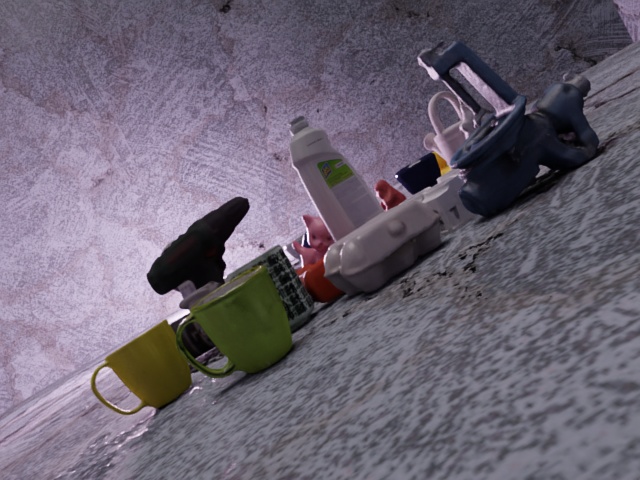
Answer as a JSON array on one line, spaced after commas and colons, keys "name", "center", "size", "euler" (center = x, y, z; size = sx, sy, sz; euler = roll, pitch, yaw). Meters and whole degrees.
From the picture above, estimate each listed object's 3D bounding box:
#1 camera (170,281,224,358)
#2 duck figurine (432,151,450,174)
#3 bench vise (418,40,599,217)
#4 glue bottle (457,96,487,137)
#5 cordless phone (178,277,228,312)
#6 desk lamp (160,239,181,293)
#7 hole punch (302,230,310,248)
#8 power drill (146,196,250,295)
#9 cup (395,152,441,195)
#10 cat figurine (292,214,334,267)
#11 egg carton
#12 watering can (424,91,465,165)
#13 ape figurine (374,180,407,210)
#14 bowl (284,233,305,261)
[{"name": "camera", "center": [-0.193, 0.134, 0.937], "size": [0.137, 0.101, 0.143], "euler": [-30, 4, 3]}, {"name": "duck figurine", "center": [0.298, -0.178, 1.389], "size": [0.078, 0.086, 0.104], "euler": [-32, 4, -27]}, {"name": "bench vise", "center": [0.227, -0.166, 0.724], "size": [0.208, 0.220, 0.121], "euler": [-32, 4, -23]}, {"name": "glue bottle", "center": [0.305, -0.211, 1.098], "size": [0.078, 0.173, 0.037], "euler": [-30, 4, 3]}, {"name": "cordless phone", "center": [-0.239, 0.094, 1.191], "size": [0.147, 0.185, 0.094], "euler": [-28, 4, 28]}, {"name": "desk lamp", "center": [-0.267, 0.085, 1.310], "size": [0.118, 0.213, 0.203], "euler": [-30, 4, 1]}, {"name": "hole punch", "center": [0.011, 0.004, 1.162], "size": [0.109, 0.091, 0.101], "euler": [-32, 4, -25]}, {"name": "power drill", "center": [-0.185, 0.059, 1.049], "size": [0.230, 0.208, 0.075], "euler": [-31, 4, -10]}, {"name": "cup", "center": [0.213, -0.119, 1.189], "size": [0.092, 0.095, 0.117], "euler": [-31, 4, -3]}, {"name": "cat figurine", "center": [0.000, 0.006, 1.008], "size": [0.127, 0.118, 0.067], "euler": [-27, 5, 44]}, {"name": "egg carton", "center": [0.078, 0.009, 0.719], "size": [0.150, 0.069, 0.107], "euler": [-32, 4, -26]}, {"name": "watering can", "center": [0.289, -0.224, 1.226], "size": [0.172, 0.194, 0.101], "euler": [-27, 5, 42]}, {"name": "ape figurine", "center": [0.163, -0.102, 1.379], "size": [0.076, 0.092, 0.078], "euler": [-29, 4, 19]}, {"name": "bowl", "center": [0.005, 0.006, 1.322], "size": [0.167, 0.075, 0.167], "euler": [-30, 4, 3]}]
